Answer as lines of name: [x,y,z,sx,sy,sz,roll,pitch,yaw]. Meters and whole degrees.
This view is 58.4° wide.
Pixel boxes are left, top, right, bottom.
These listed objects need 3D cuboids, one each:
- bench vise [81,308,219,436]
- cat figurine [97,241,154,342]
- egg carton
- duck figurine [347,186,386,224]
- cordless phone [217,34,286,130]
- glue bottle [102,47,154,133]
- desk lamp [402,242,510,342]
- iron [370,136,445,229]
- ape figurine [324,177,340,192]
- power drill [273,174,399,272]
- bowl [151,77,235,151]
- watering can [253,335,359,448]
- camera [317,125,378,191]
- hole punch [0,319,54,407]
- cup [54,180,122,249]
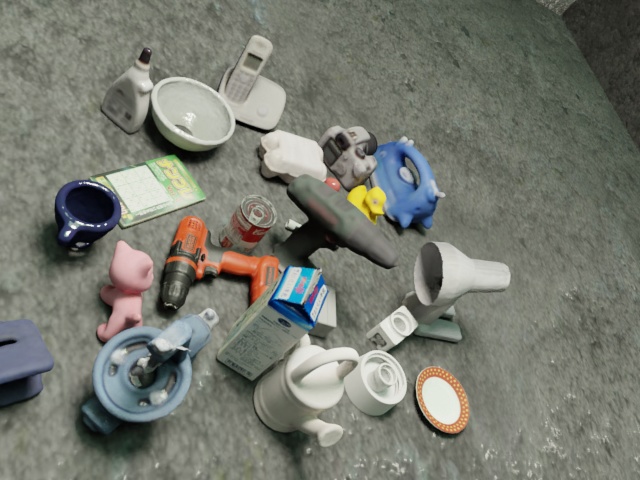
bench vise: [-0.207,0.137,0.745,0.122,0.219,0.207,34,43,-11]
cat figurine: [-0.272,0.071,0.822,0.067,0.117,0.127,9,53,-32]
egg carton: [-0.057,-0.169,1.212,0.151,0.069,0.107,11,52,-31]
duck figurine: [0.109,-0.083,1.259,0.078,0.086,0.104,6,55,-34]
cordless phone: [-0.125,-0.330,1.200,0.148,0.184,0.094,16,49,-28]
glue bottle: [-0.327,-0.270,1.006,0.078,0.172,0.037,42,42,-2]
desk lamp: [0.255,0.100,1.134,0.204,0.213,0.118,14,50,-29]
iron: [0.202,-0.156,1.347,0.119,0.141,0.258,0,58,-37]
ape figurine: [0.011,-0.095,1.189,0.078,0.092,0.076,-6,62,-40]
power drill: [0.009,0.004,1.024,0.229,0.208,0.076,49,43,5]
bowl: [-0.253,-0.229,1.104,0.168,0.074,0.167,21,47,-24]
watering can: [-0.010,0.216,0.853,0.101,0.193,0.172,-18,70,-44]
camera: [0.088,-0.207,1.329,0.137,0.100,0.143,-23,73,-45]
hole punch: [-0.393,0.143,0.693,0.109,0.091,0.101,-11,65,-42]
cup: [-0.356,-0.019,0.845,0.092,0.094,0.118,31,44,-14]
